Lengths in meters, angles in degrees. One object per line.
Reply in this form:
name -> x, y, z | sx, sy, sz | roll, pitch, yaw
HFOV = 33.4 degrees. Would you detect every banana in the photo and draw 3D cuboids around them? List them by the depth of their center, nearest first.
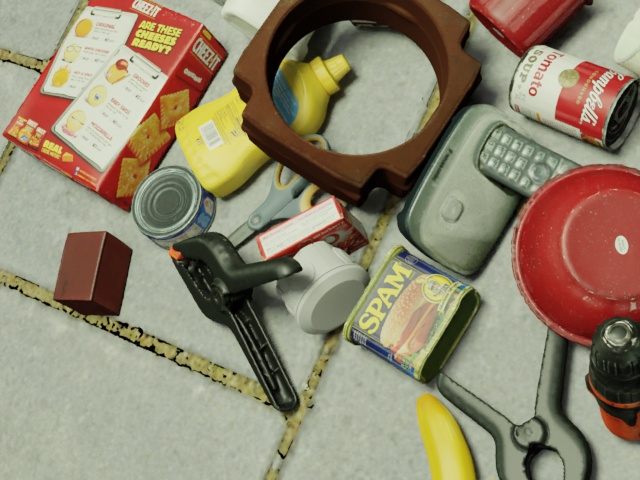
banana -> 0.102, 0.228, 0.904 | 0.070, 0.037, 0.198 | 1, 71, 25

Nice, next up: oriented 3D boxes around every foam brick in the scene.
foam brick -> -0.240, 0.035, 1.129 | 0.053, 0.051, 0.078 | 0, 70, 26

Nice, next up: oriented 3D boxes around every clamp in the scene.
clamp -> 0.185, 0.155, 0.895 | 0.120, 0.039, 0.171 | -37, 62, 14
clamp -> -0.081, 0.061, 1.029 | 0.210, 0.036, 0.164 | 29, 128, 47

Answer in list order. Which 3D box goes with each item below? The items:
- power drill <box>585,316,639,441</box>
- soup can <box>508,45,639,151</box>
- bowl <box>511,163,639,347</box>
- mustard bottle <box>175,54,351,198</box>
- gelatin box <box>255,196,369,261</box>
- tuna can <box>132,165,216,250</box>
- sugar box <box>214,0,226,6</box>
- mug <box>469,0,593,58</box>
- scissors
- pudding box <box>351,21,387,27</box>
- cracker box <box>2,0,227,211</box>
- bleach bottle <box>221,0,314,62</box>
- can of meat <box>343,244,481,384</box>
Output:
power drill -> 0.280, 0.061, 0.815 | 0.187, 0.184, 0.057 | -40, 59, -6
soup can -> 0.231, -0.131, 0.968 | 0.102, 0.068, 0.068 | 29, 84, 31
bowl -> 0.242, 0.008, 0.885 | 0.162, 0.055, 0.162 | -1, 80, 4
mustard bottle -> -0.052, -0.132, 1.104 | 0.192, 0.058, 0.096 | -33, 61, 10
gelatin box -> -0.007, 0.001, 1.022 | 0.089, 0.073, 0.030 | -29, 62, 11
tuna can -> -0.155, -0.035, 1.126 | 0.086, 0.033, 0.086 | -8, 66, 19
sugar box -> -0.052, -0.333, 1.191 | 0.093, 0.048, 0.176 | 31, 88, 30
mug -> 0.188, -0.233, 1.004 | 0.081, 0.117, 0.093 | -46, 30, 8
scissors -> -0.044, -0.014, 1.077 | 0.096, 0.016, 0.202 | 40, 101, 17
pudding box -> 0.082, -0.277, 1.110 | 0.090, 0.039, 0.113 | 8, 74, 27
cracker box -> -0.228, -0.162, 1.189 | 0.164, 0.072, 0.213 | 28, 82, 29
bleach bottle -> -0.001, -0.319, 1.127 | 0.251, 0.102, 0.068 | -59, 17, -6
can of meat -> 0.084, 0.069, 0.965 | 0.084, 0.057, 0.102 | 30, 85, 28
